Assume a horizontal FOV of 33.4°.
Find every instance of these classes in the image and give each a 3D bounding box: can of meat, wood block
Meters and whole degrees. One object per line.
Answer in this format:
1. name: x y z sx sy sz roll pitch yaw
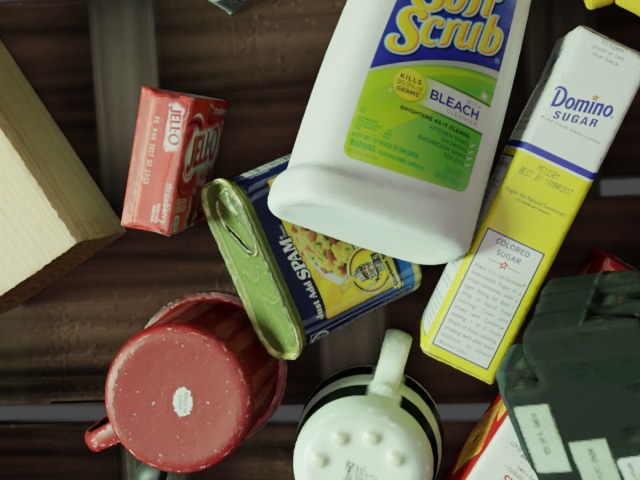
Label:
1. can of meat: -0.004 0.001 0.575 0.083 0.058 0.102 -25 94 -23
2. wood block: -0.211 -0.063 0.596 0.091 0.090 0.206 -34 90 9

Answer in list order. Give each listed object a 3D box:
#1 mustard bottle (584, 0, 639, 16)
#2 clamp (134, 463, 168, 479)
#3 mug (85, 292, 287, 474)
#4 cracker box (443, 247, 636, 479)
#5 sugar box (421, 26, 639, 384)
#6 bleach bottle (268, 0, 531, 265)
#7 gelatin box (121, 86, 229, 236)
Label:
1. mustard bottle: 0.199 -0.149 0.508 0.192 0.058 0.096 -12 119 13
2. clamp: -0.111 0.207 0.633 0.171 0.039 0.120 -35 89 9
3. mug: -0.080 0.085 0.596 0.117 0.081 0.093 -27 91 9
4. cracker box: 0.163 0.136 0.576 0.164 0.072 0.214 31 99 5
5. sugar box: 0.109 -0.019 0.557 0.048 0.093 0.176 27 98 2
6. bleach bottle: 0.055 -0.120 0.543 0.102 0.068 0.251 19 77 -15
7. gelatin box: -0.077 -0.044 0.580 0.030 0.089 0.073 12 97 5
